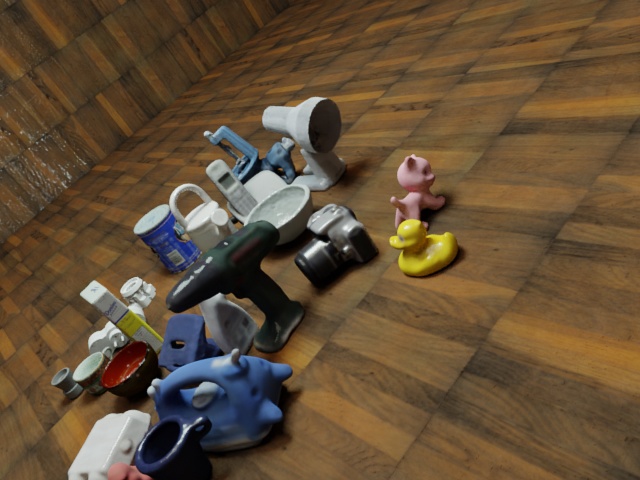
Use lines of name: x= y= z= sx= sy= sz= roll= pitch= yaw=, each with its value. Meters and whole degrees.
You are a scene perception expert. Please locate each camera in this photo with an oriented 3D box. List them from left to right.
camera: x=0.010 y=0.004 z=1.056 sx=0.137 sy=0.101 sz=0.142 roll=-39 pitch=30 yaw=-8

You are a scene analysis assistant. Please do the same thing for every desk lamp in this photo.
desk lamp: x=-0.028 y=-0.219 z=1.304 sx=0.202 sy=0.214 sz=0.118 roll=2 pitch=46 yaw=47

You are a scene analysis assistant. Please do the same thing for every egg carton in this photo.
egg carton: x=-0.337 y=0.351 z=0.933 sx=0.107 sy=0.070 sz=0.150 roll=-17 pitch=34 yaw=28

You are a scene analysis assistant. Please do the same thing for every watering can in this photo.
watering can: x=-0.259 y=-0.045 z=1.302 sx=0.172 sy=0.194 sz=0.101 roll=-13 pitch=36 yaw=33

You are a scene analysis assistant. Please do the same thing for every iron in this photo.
iron: x=-0.176 y=0.236 z=0.864 sx=0.257 sy=0.142 sz=0.118 roll=-20 pitch=33 yaw=24

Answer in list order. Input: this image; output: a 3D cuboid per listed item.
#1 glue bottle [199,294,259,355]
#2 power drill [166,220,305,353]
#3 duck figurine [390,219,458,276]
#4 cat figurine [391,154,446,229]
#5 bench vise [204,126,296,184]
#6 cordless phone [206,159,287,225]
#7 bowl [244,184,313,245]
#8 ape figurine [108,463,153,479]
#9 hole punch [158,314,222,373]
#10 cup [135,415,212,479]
glue bottle: x=-0.176 y=0.126 z=0.991 sx=0.037 sy=0.173 sz=0.078 roll=-7 pitch=39 yaw=39
power drill: x=-0.124 y=0.088 z=0.959 sx=0.075 sy=0.209 sz=0.230 roll=-1 pitch=43 yaw=44
duck figurine: x=0.162 y=0.003 z=0.919 sx=0.104 sy=0.086 sz=0.077 roll=-18 pitch=34 yaw=27
cat figurine: x=0.165 y=-0.093 z=1.023 sx=0.067 sy=0.118 sz=0.128 roll=2 pitch=46 yaw=47
bench vise: x=-0.174 y=-0.216 z=1.440 sx=0.207 sy=0.220 sz=0.121 roll=-37 pitch=30 yaw=-4
cordless phone: x=-0.169 y=-0.130 z=1.346 sx=0.148 sy=0.185 sz=0.093 roll=-47 pitch=32 yaw=-20
bowl: x=-0.077 y=-0.042 z=1.237 sx=0.167 sy=0.075 sz=0.167 roll=-25 pitch=31 yaw=17
ape figurine: x=-0.273 y=0.360 z=0.832 sx=0.078 sy=0.092 sz=0.076 roll=-37 pitch=30 yaw=-3
hole punch: x=-0.241 y=0.196 z=1.040 sx=0.108 sy=0.091 sz=0.101 roll=-8 pitch=39 yaw=39
cup: x=-0.190 y=0.306 z=0.823 sx=0.118 sy=0.095 sz=0.091 roll=-35 pitch=30 yaw=0
